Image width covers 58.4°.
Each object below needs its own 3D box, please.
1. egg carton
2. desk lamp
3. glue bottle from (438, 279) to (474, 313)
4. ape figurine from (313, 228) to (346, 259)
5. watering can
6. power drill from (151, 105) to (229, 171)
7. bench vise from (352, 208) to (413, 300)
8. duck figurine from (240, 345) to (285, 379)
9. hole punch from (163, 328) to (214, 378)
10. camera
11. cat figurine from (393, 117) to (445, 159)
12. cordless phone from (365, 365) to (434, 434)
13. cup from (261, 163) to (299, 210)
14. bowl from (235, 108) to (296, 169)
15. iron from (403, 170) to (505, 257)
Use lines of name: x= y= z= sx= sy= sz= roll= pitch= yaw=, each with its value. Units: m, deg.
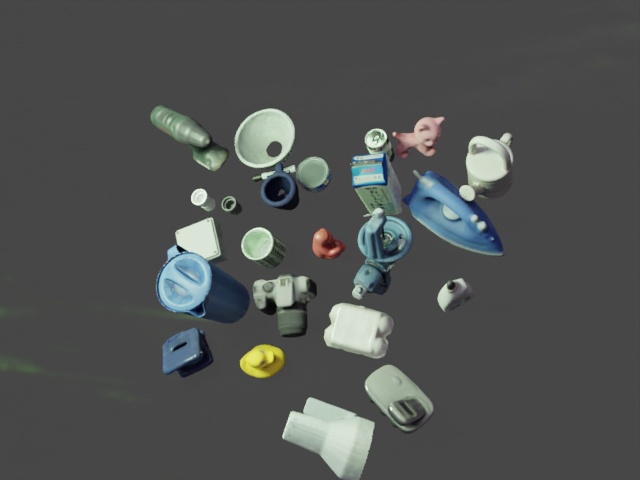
egg carton: x=0.087 y=0.202 z=1.286 sx=0.150 sy=0.069 sz=0.107 roll=10 pitch=76 yaw=20
desk lamp: x=0.022 y=0.401 z=1.164 sx=0.202 sy=0.214 sz=0.118 roll=14 pitch=78 yaw=21
glue bottle: x=0.280 y=0.109 z=1.200 sx=0.078 sy=0.173 sz=0.037 roll=-31 pitch=67 yaw=6
ape figurine: x=0.012 y=0.005 z=1.359 sx=0.076 sy=0.092 sz=0.078 roll=-19 pitch=68 yaw=11
watering can: x=0.368 y=-0.161 z=1.247 sx=0.100 sy=0.194 sz=0.173 roll=9 pitch=76 yaw=20
power drill: x=-0.324 y=-0.262 z=1.483 sx=0.229 sy=0.209 sz=0.076 roll=31 pitch=84 yaw=23
bench vise: x=0.133 y=0.028 z=1.245 sx=0.121 sy=0.220 sz=0.207 roll=5 pitch=75 yaw=19
duck figurine: x=-0.142 y=0.278 z=1.323 sx=0.104 sy=0.086 sz=0.077 roll=-12 pitch=70 yaw=13
hole punch: x=-0.329 y=0.269 z=1.380 sx=0.108 sy=0.091 sz=0.101 roll=-28 pitch=67 yaw=7
camera: x=-0.084 y=0.156 z=1.336 sx=0.143 sy=0.101 sz=0.137 roll=-8 pitch=71 yaw=15
cat figurine: x=0.235 y=-0.250 z=1.358 sx=0.127 sy=0.118 sz=0.067 roll=-4 pitch=72 yaw=16
cordless phone: x=0.151 y=0.322 z=1.165 sx=0.147 sy=0.185 sz=0.094 roll=40 pitch=88 yaw=24
cup: x=-0.090 y=-0.124 z=1.430 sx=0.091 sy=0.095 sz=0.118 roll=-7 pitch=71 yaw=15
bowl: x=-0.133 y=-0.252 z=1.495 sx=0.167 sy=0.075 sz=0.167 roll=-5 pitch=72 yaw=16
iron: x=0.302 y=-0.064 z=1.265 sx=0.257 sy=0.142 sz=0.119 roll=40 pitch=88 yaw=24
